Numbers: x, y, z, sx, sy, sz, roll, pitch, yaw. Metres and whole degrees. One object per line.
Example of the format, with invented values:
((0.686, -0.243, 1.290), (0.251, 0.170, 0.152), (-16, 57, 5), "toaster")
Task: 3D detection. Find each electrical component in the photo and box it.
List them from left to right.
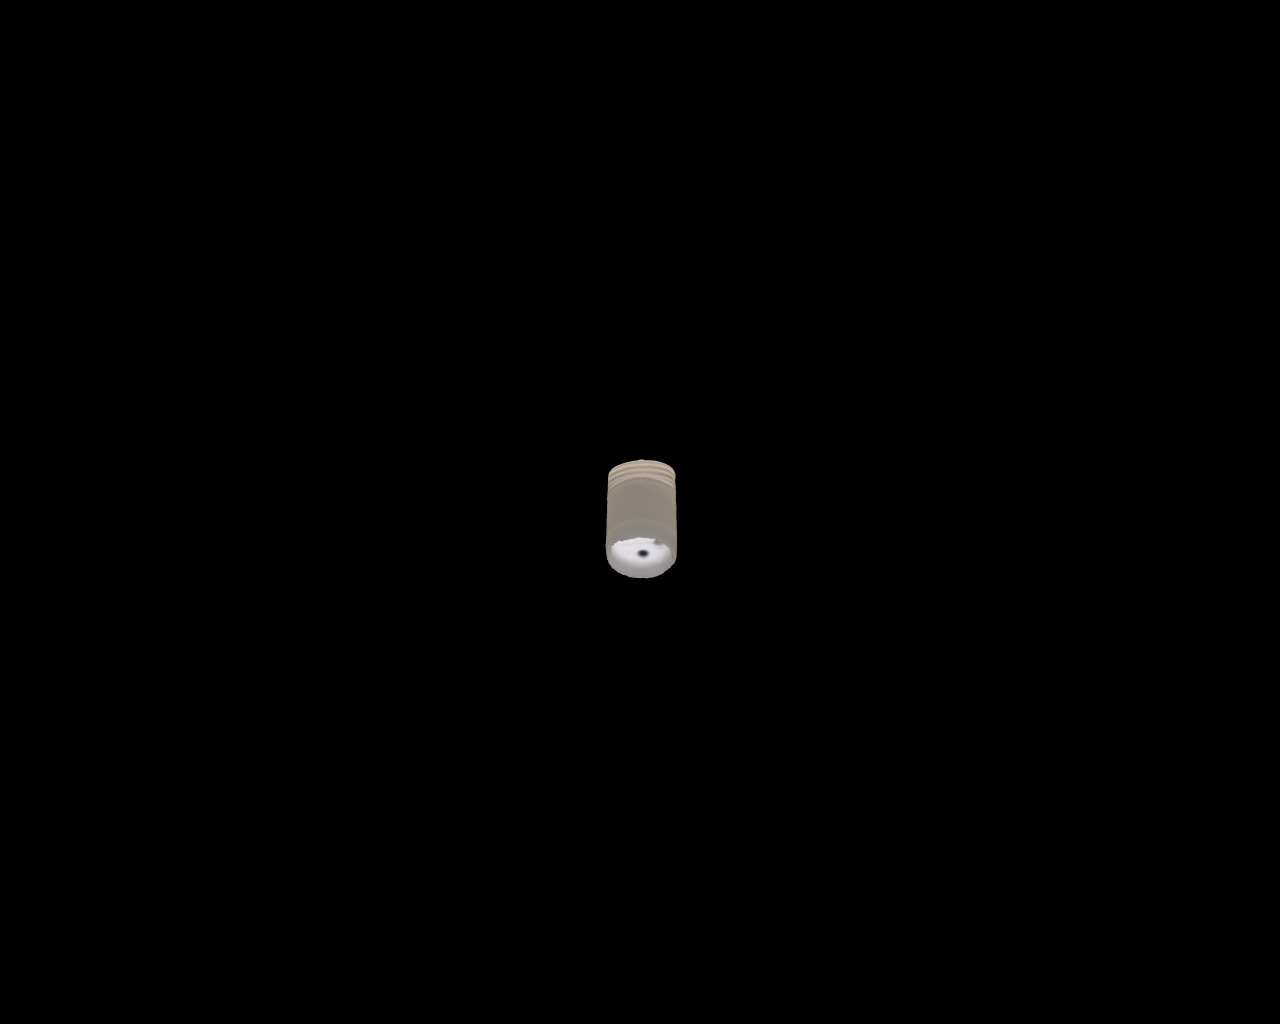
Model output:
((0.001, -0.003, 0.650), (0.043, 0.081, 0.043), (0, -40, 0), "electrical component")
